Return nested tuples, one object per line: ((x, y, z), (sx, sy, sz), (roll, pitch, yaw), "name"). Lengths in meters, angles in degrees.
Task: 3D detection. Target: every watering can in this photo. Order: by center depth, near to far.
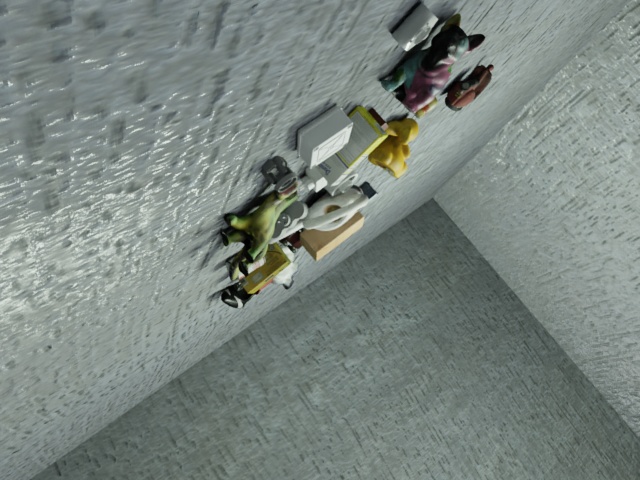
((0.005, -0.081, 1.609), (0.345, 0.103, 0.228), (-19, 11, 28), "watering can")

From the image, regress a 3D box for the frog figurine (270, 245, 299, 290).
((-0.149, 0.086, 1.898), (0.123, 0.139, 0.156), (22, -31, 37), "frog figurine")

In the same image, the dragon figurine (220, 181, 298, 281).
((-0.134, -0.038, 1.318), (0.246, 0.122, 0.403), (-42, -6, -26), "dragon figurine")
